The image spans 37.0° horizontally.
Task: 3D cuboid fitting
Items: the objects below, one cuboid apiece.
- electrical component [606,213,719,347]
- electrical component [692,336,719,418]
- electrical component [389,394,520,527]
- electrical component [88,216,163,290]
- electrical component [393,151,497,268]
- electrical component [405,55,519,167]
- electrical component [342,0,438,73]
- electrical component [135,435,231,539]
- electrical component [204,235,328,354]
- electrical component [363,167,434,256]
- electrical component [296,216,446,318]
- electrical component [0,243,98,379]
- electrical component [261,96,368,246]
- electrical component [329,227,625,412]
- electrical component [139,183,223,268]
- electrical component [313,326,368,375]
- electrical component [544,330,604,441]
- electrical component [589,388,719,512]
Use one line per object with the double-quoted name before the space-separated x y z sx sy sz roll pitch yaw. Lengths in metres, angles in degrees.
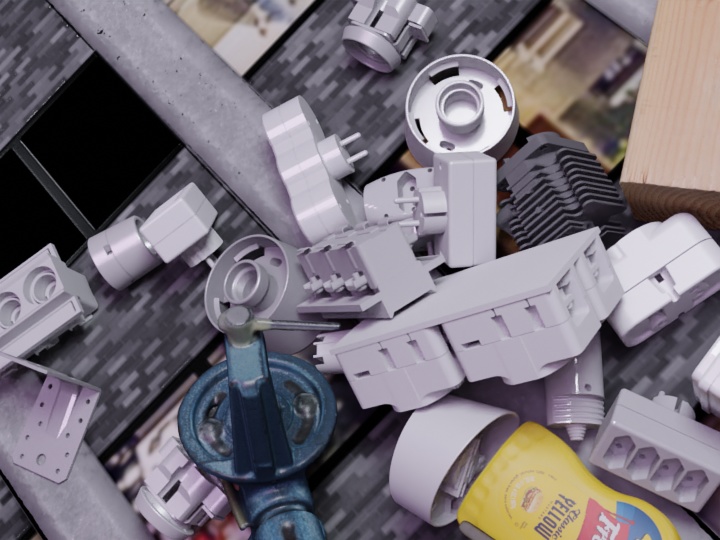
"electrical component" 0.220 0.004 0.800 0.095 0.054 0.059 -35 64 8
"electrical component" 0.280 0.056 0.730 0.056 0.109 0.108 36 88 24
"electrical component" 0.069 0.140 0.792 0.064 0.099 0.099 19 81 32
"electrical component" -0.211 -0.017 0.975 0.047 0.055 0.055 -30 65 6
"electrical component" 0.063 -0.047 0.835 0.076 0.047 0.083 -4 105 -11
"electrical component" 0.084 -0.130 0.904 0.099 0.064 0.099 -2 78 8
"electrical component" 0.020 -0.211 0.946 0.078 0.058 0.057 27 82 26
"electrical component" -0.146 0.184 0.883 0.078 0.058 0.057 41 88 27
"electrical component" -0.081 0.021 0.920 0.099 0.064 0.099 -15 61 29
"electrical component" 0.047 -0.040 0.887 0.077 0.043 0.079 -10 71 18
"electrical component" 0.000 0.000 0.840 0.079 0.121 0.063 -30 100 -24
"electrical component" -0.308 0.044 0.988 0.121 0.063 0.078 -35 64 8
"electrical component" -0.029 -0.093 0.929 0.074 0.052 0.138 -26 65 11
"electrical component" 0.086 0.040 0.780 0.186 0.105 0.060 -19 102 36
"electrical component" -0.147 -0.028 0.948 0.047 0.083 0.075 -36 102 7
"electrical component" -0.010 0.067 0.878 0.046 0.040 0.040 -9 70 25
"electrical component" 0.160 0.087 0.803 0.043 0.043 0.081 -6 71 19
"electrical component" 0.217 0.115 0.765 0.083 0.047 0.075 25 42 9
